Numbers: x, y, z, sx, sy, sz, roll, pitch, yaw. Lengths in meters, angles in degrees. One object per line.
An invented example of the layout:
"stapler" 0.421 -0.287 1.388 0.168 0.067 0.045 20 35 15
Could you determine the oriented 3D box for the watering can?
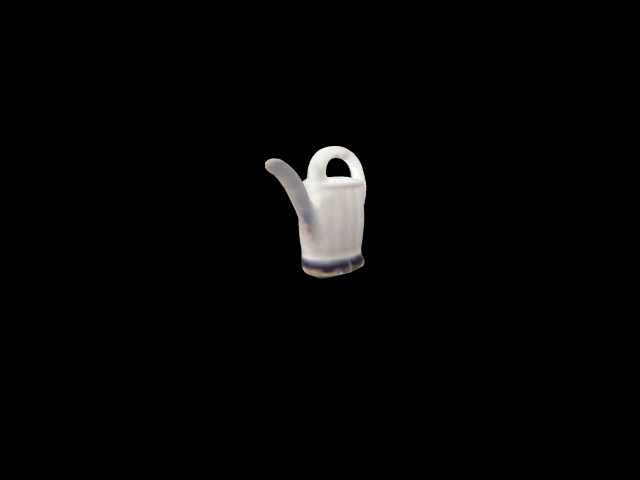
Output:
"watering can" 0.003 -0.043 0.850 0.104 0.223 0.350 4 9 26
